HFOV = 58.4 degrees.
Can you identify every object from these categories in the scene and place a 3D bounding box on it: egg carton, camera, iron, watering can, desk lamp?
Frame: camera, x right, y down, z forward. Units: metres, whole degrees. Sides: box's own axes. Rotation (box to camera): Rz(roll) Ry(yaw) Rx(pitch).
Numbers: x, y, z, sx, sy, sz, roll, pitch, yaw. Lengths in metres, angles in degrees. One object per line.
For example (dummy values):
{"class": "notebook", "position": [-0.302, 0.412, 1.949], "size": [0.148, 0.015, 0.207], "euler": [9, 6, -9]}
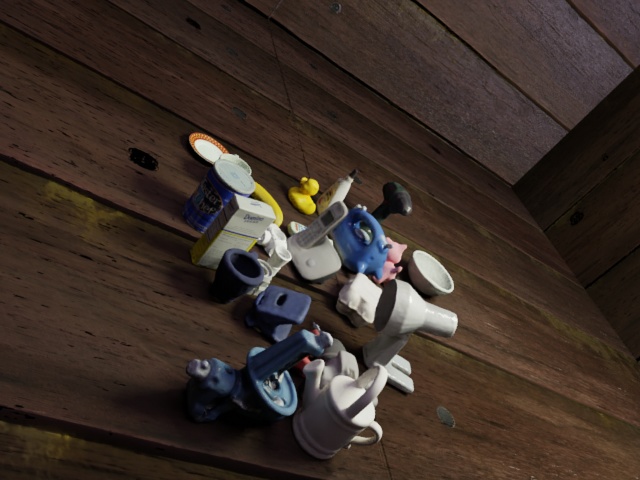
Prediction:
{"class": "egg carton", "position": [0.099, 0.146, 1.413], "size": [0.107, 0.069, 0.150], "euler": [42, 26, -1]}
{"class": "camera", "position": [0.041, 0.261, 1.123], "size": [0.143, 0.100, 0.136], "euler": [30, 28, -23]}
{"class": "iron", "position": [0.112, -0.017, 1.597], "size": [0.119, 0.141, 0.257], "euler": [16, 36, -42]}
{"class": "watering can", "position": [0.040, 0.281, 0.984], "size": [0.173, 0.193, 0.101], "euler": [31, 28, -20]}
{"class": "desk lamp", "position": [0.186, 0.207, 1.275], "size": [0.204, 0.213, 0.118], "euler": [33, 27, -18]}

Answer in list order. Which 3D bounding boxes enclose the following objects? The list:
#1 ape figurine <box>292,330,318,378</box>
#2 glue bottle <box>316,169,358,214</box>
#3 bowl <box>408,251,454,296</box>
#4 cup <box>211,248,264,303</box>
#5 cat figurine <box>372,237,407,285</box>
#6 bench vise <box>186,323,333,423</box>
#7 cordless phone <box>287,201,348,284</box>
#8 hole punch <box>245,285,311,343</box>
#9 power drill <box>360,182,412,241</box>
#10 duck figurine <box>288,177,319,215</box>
{"class": "ape figurine", "position": [-0.024, 0.212, 1.119], "size": [0.076, 0.092, 0.078], "euler": [45, 26, 6]}
{"class": "glue bottle", "position": [0.054, -0.143, 1.674], "size": [0.037, 0.173, 0.078], "euler": [25, 31, -31]}
{"class": "bowl", "position": [0.327, 0.116, 1.765], "size": [0.168, 0.074, 0.167], "euler": [32, 28, -19]}
{"class": "cup", "position": [-0.167, 0.072, 1.132], "size": [0.092, 0.095, 0.118], "euler": [39, 26, -5]}
{"class": "cat figurine", "position": [0.202, 0.058, 1.632], "size": [0.067, 0.117, 0.127], "euler": [28, 29, -26]}
{"class": "bench vise", "position": [-0.090, 0.212, 0.883], "size": [0.208, 0.219, 0.121], "euler": [7, 42, -50]}
{"class": "cordless phone", "position": [0.013, 0.005, 1.378], "size": [0.094, 0.185, 0.147], "euler": [10, 40, -47]}
{"class": "hole punch", "position": [-0.082, 0.139, 1.150], "size": [0.101, 0.091, 0.109], "euler": [38, 26, -7]}
{"class": "power drill", "position": [0.194, -0.077, 1.725], "size": [0.076, 0.208, 0.229], "euler": [33, 27, -17]}
{"class": "duck figurine", "position": [-0.036, -0.132, 1.631], "size": [0.078, 0.086, 0.104], "euler": [9, 41, -48]}
